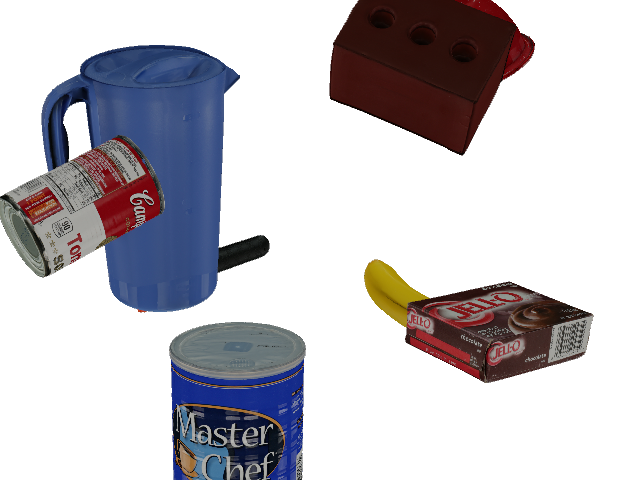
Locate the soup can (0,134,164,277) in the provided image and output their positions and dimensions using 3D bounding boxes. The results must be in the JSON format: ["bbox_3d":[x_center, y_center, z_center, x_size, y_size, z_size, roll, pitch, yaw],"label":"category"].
[{"bbox_3d":[-0.175,-0.026,0.781,0.102,0.068,0.069,-32,15,-26],"label":"soup can"}]

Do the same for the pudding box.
[{"bbox_3d":[0.134,0.067,0.809,0.113,0.039,0.090,-7,19,-36],"label":"pudding box"}]

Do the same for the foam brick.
[{"bbox_3d":[0.050,-0.089,0.534,0.078,0.053,0.051,24,-22,12],"label":"foam brick"}]

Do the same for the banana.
[{"bbox_3d":[0.096,0.064,1.045,0.069,0.037,0.198,1,19,-43],"label":"banana"}]

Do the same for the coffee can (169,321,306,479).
[{"bbox_3d":[-0.063,0.145,0.820,0.103,0.140,0.103,1,15,0],"label":"coffee can"}]

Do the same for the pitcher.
[{"bbox_3d":[-0.165,-0.056,1.020,0.149,0.243,0.144,9,27,14],"label":"pitcher"}]

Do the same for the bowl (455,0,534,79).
[{"bbox_3d":[0.089,-0.163,0.871,0.162,0.055,0.162,-15,25,7],"label":"bowl"}]

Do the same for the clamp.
[{"bbox_3d":[-0.139,0.030,1.206,0.120,0.039,0.171,-1,29,30],"label":"clamp"}]
